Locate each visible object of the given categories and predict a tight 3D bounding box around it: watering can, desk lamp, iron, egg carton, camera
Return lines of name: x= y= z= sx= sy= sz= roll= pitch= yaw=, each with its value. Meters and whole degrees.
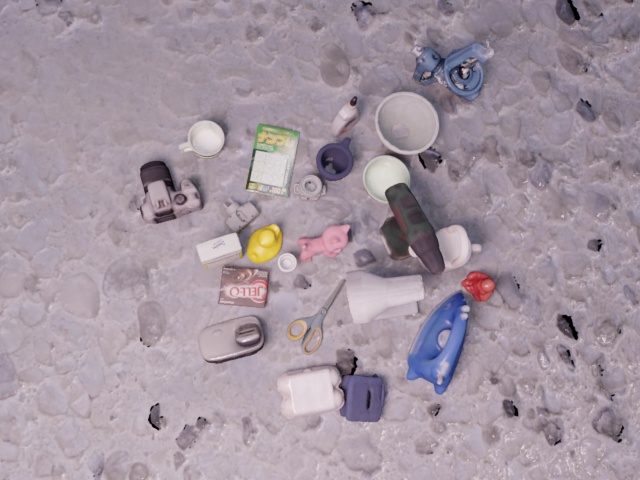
watering can: x=0.300 y=0.023 z=1.360 sx=0.173 sy=0.194 sz=0.101 roll=-24 pitch=83 yaw=-11
desk lamp: x=0.146 y=0.124 z=1.312 sx=0.203 sy=0.213 sz=0.118 roll=-8 pitch=81 yaw=-8
iron: x=0.303 y=0.230 z=1.350 sx=0.118 sy=0.141 sz=0.258 roll=25 pitch=78 yaw=-2
egg carton: x=-0.022 y=0.350 z=1.323 sx=0.150 sy=0.069 sz=0.107 roll=-9 pitch=81 yaw=-9
camera: x=-0.361 y=-0.122 z=1.349 sx=0.143 sy=0.100 sz=0.137 roll=-17 pitch=82 yaw=-10

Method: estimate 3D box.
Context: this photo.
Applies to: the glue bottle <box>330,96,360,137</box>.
glue bottle: x=0.070 y=-0.311 z=1.402 sx=0.078 sy=0.173 sz=0.037 roll=-40 pitch=86 yaw=-12

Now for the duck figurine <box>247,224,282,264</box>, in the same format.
duck figurine: x=-0.131 y=0.005 z=1.363 sx=0.077 sy=0.086 sz=0.105 roll=38 pitch=77 yaw=1

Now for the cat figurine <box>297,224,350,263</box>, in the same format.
cat figurine: x=0.013 y=0.005 z=1.365 sx=0.128 sy=0.117 sz=0.067 roll=-14 pitch=81 yaw=-9

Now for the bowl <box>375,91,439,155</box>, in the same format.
bowl: x=0.215 y=-0.289 z=1.467 sx=0.167 sy=0.074 sz=0.167 roll=1 pitch=80 yaw=-7

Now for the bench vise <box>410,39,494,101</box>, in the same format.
bench vise: x=0.331 y=-0.435 z=1.434 sx=0.207 sy=0.219 sz=0.121 roll=8 pitch=79 yaw=-6

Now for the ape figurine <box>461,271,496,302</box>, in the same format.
ape figurine: x=0.400 y=0.112 z=1.409 sx=0.076 sy=0.092 sz=0.078 roll=-5 pitch=80 yaw=-8

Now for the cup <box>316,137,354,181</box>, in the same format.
cup: x=0.037 y=-0.194 z=1.416 sx=0.091 sy=0.095 sz=0.118 roll=29 pitch=77 yaw=-1

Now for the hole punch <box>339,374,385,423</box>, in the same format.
hole punch: x=0.101 y=0.364 z=1.325 sx=0.101 sy=0.091 sz=0.109 roll=6 pitch=79 yaw=-6

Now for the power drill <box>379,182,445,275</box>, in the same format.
power drill: x=0.210 y=-0.014 z=1.348 sx=0.076 sy=0.208 sz=0.229 roll=-23 pitch=83 yaw=-10

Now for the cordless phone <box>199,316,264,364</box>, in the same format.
cordless phone: x=-0.195 y=0.221 z=1.265 sx=0.148 sy=0.185 sz=0.094 roll=-17 pitch=82 yaw=-10
